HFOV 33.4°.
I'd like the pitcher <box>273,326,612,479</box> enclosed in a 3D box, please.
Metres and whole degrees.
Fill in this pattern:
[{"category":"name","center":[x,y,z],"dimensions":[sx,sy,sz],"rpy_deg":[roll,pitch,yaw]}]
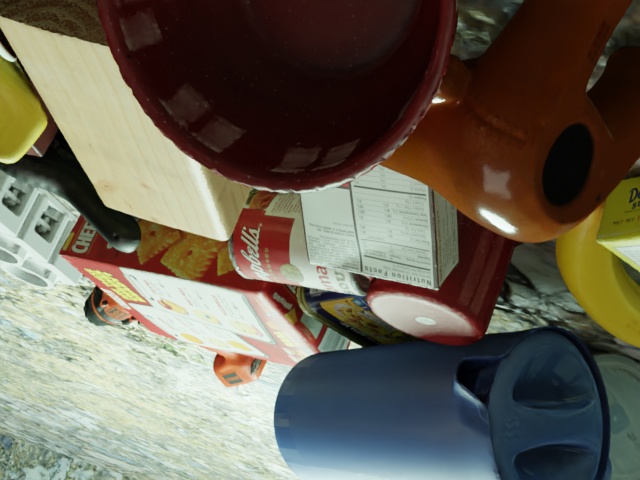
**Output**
[{"category":"pitcher","center":[0.086,0.140,0.792],"dimensions":[0.144,0.149,0.243],"rpy_deg":[-19,-173,-41]}]

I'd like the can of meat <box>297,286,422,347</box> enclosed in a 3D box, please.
[{"category":"can of meat","center":[0.048,0.045,0.834],"dimensions":[0.102,0.057,0.084],"rpy_deg":[33,154,-28]}]

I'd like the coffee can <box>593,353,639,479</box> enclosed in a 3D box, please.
[{"category":"coffee can","center":[0.206,0.155,0.882],"dimensions":[0.102,0.102,0.140],"rpy_deg":[26,159,-10]}]

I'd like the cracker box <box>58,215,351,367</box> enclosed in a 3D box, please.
[{"category":"cracker box","center":[-0.092,0.038,0.933],"dimensions":[0.214,0.072,0.164],"rpy_deg":[10,155,31]}]

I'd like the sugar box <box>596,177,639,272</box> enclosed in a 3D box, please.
[{"category":"sugar box","center":[0.249,0.019,0.597],"dimensions":[0.176,0.048,0.094],"rpy_deg":[29,158,-29]}]

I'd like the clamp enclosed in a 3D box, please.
[{"category":"clamp","center":[-0.182,-0.053,0.814],"dimensions":[0.171,0.039,0.120],"rpy_deg":[34,-164,9]}]

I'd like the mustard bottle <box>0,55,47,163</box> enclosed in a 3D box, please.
[{"category":"mustard bottle","center":[-0.214,-0.100,0.642],"dimensions":[0.096,0.058,0.192],"rpy_deg":[38,-179,-21]}]

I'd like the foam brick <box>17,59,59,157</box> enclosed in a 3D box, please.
[{"category":"foam brick","center":[-0.226,-0.099,0.755],"dimensions":[0.078,0.053,0.051],"rpy_deg":[13,157,20]}]

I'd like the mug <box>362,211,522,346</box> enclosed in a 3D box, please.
[{"category":"mug","center":[0.070,0.012,0.700],"dimensions":[0.117,0.081,0.093],"rpy_deg":[25,159,-8]}]

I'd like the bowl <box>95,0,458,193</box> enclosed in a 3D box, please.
[{"category":"bowl","center":[-0.011,-0.102,0.417],"dimensions":[0.162,0.055,0.162],"rpy_deg":[13,115,28]}]

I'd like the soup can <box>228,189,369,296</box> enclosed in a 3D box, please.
[{"category":"soup can","center":[-0.005,0.001,0.764],"dimensions":[0.102,0.068,0.068],"rpy_deg":[8,155,30]}]

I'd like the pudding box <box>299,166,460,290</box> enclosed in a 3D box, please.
[{"category":"pudding box","center":[0.033,-0.031,0.628],"dimensions":[0.090,0.039,0.113],"rpy_deg":[11,128,26]}]

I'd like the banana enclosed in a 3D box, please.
[{"category":"banana","center":[0.194,0.027,0.685],"dimensions":[0.070,0.037,0.197],"rpy_deg":[-21,138,34]}]

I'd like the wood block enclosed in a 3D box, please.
[{"category":"wood block","center":[-0.091,-0.090,0.598],"dimensions":[0.090,0.090,0.206],"rpy_deg":[17,158,12]}]

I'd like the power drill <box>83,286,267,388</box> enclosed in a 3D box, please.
[{"category":"power drill","center":[-0.155,0.094,1.142],"dimensions":[0.187,0.057,0.185],"rpy_deg":[29,158,-18]}]
